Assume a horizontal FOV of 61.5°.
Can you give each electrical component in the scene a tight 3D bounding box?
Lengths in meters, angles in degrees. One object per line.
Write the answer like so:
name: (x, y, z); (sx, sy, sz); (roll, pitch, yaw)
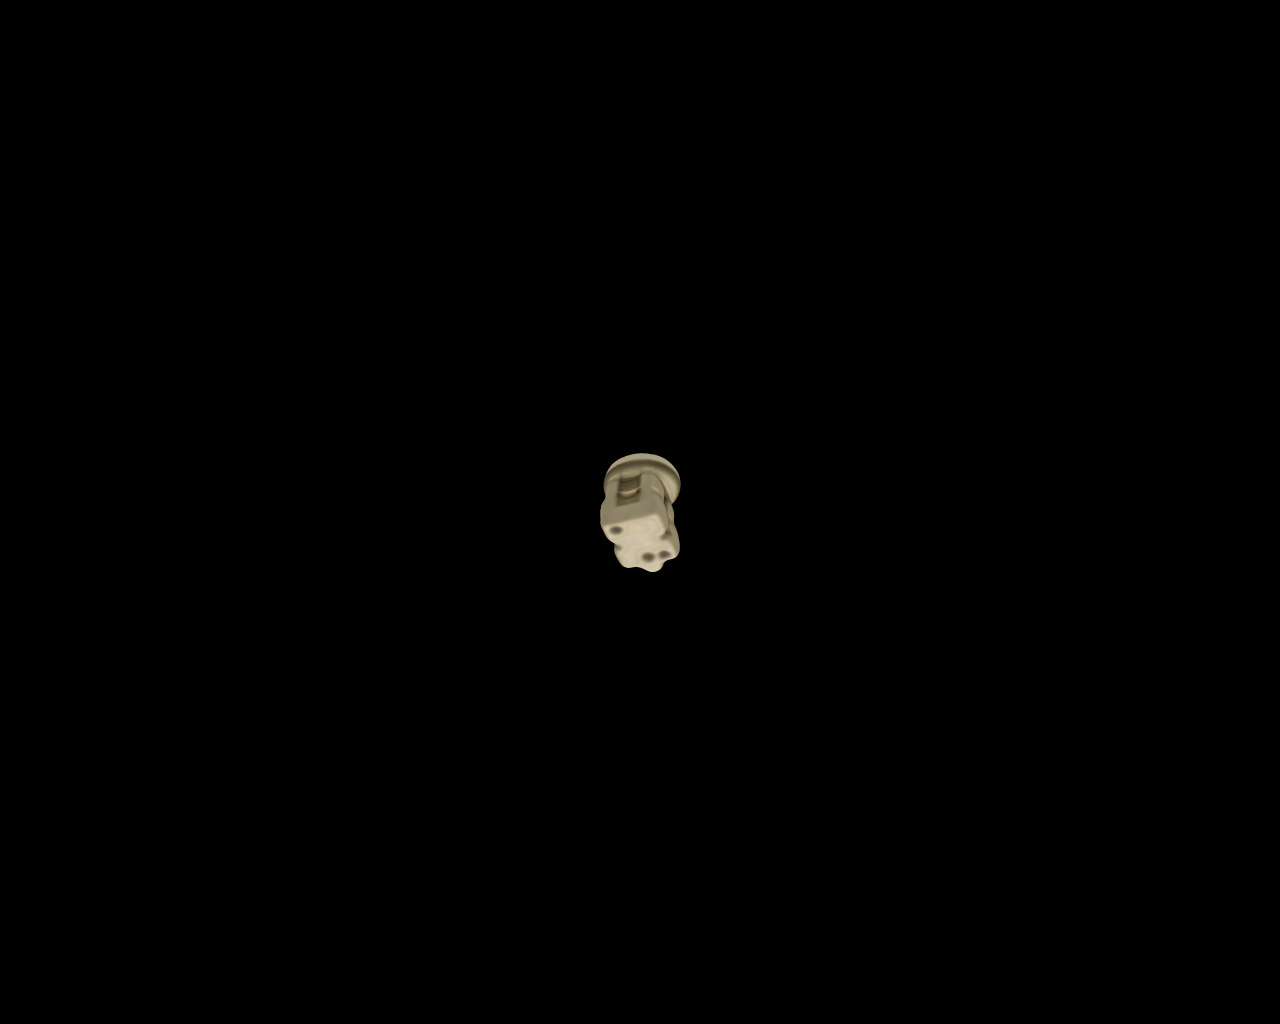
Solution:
electrical component: (0.001, -0.003, 0.650); (0.048, 0.055, 0.066); (-11, -43, 12)
